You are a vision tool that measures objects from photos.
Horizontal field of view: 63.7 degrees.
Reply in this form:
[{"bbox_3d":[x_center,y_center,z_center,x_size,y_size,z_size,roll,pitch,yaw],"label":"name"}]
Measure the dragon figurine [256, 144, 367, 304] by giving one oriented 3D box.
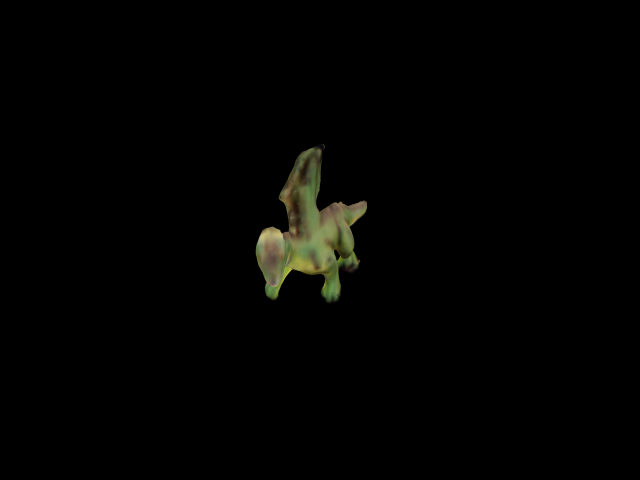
[{"bbox_3d":[0.003,-0.043,0.850,0.122,0.237,0.419,14,39,17],"label":"dragon figurine"}]
